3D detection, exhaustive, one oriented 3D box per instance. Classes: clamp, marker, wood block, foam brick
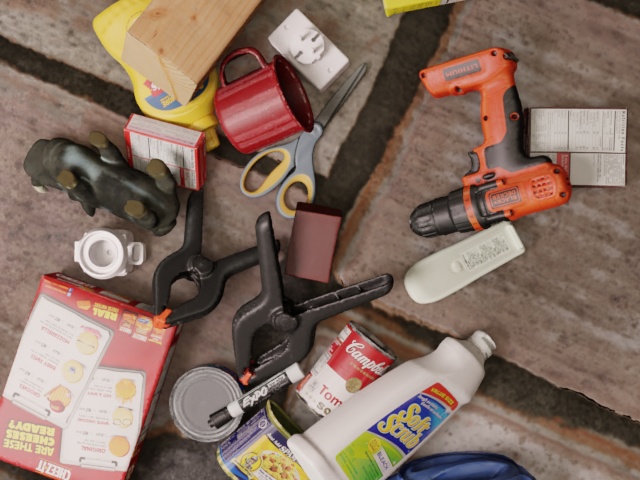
[{"bbox_3d":[-0.122,0.033,1.188,0.120,0.039,0.171,23,65,3],"label":"clamp"},{"bbox_3d":[-0.072,0.175,1.189,0.121,0.020,0.020,-31,89,3],"label":"marker"},{"bbox_3d":[-0.043,0.073,1.174,0.164,0.036,0.210,34,115,-14],"label":"clamp"},{"bbox_3d":[-0.114,-0.259,1.146,0.090,0.091,0.206,36,75,-7],"label":"wood block"},{"bbox_3d":[-0.008,0.001,1.193,0.053,0.051,0.078,11,104,-1],"label":"foam brick"}]

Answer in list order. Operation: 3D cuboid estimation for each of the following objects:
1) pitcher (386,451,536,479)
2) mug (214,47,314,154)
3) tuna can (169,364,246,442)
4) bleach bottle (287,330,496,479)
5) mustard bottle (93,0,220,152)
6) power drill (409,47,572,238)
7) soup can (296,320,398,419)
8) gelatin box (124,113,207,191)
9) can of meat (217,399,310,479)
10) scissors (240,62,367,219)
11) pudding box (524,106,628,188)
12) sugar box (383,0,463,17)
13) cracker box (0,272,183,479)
[{"bbox_3d":[0.150,0.362,1.166,0.149,0.144,0.243,0,96,48],"label":"pitcher"},{"bbox_3d":[-0.069,-0.156,1.174,0.082,0.093,0.117,-22,114,17],"label":"mug"},{"bbox_3d":[-0.127,0.185,1.221,0.086,0.033,0.086,0,92,3],"label":"tuna can"},{"bbox_3d":[0.090,0.181,1.166,0.250,0.068,0.102,-38,121,-15],"label":"bleach bottle"},{"bbox_3d":[-0.169,-0.186,1.202,0.096,0.058,0.191,-31,90,-6],"label":"mustard bottle"},{"bbox_3d":[0.168,-0.105,1.173,0.185,0.057,0.187,-15,87,23],"label":"power drill"},{"bbox_3d":[0.029,0.150,1.194,0.068,0.068,0.102,39,94,2],"label":"soup can"},{"bbox_3d":[-0.171,-0.098,1.195,0.089,0.073,0.030,15,53,7],"label":"gelatin box"},{"bbox_3d":[-0.054,0.245,1.198,0.084,0.057,0.102,-41,107,5],"label":"can of meat"},{"bbox_3d":[0.000,-0.104,1.215,0.202,0.016,0.096,-37,91,4],"label":"scissors"},{"bbox_3d":[0.283,-0.103,1.187,0.113,0.039,0.090,1,92,2],"label":"pudding box"},{"bbox_3d":[0.150,-0.313,1.186,0.176,0.048,0.093,-11,90,5],"label":"sugar box"},{"bbox_3d":[-0.264,0.163,1.211,0.164,0.072,0.214,19,93,3],"label":"cracker box"}]
